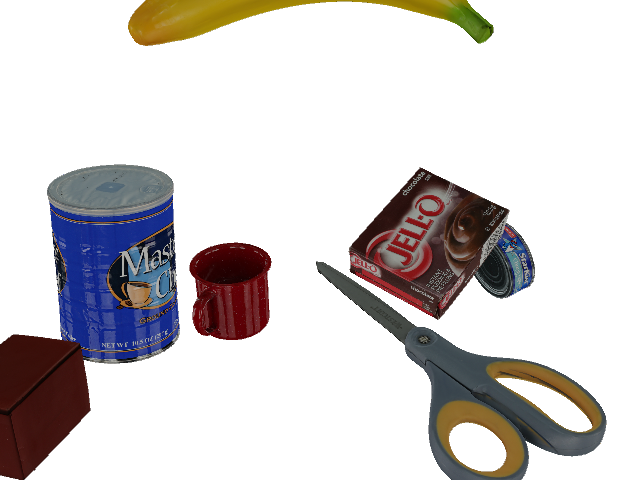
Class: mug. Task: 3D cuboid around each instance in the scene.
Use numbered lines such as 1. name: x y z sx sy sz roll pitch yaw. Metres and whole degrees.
1. mug: -0.107 0.066 1.219 0.093 0.081 0.117 14 34 25

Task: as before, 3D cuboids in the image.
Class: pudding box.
1. pudding box: 0.091 0.001 0.891 0.090 0.039 0.113 29 55 22

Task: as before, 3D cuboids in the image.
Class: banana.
1. banana: -0.006 -0.138 0.582 0.197 0.069 0.037 -4 -42 -8

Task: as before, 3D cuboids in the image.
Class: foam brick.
1. foam brick: -0.188 0.101 0.665 0.053 0.051 0.078 6 29 21

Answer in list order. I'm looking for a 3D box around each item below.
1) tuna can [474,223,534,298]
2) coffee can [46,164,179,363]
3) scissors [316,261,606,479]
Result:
1. tuna can: 0.204 0.022 1.221 0.033 0.086 0.086 -25 10 -21
2. coffee can: -0.173 0.018 0.905 0.103 0.140 0.103 1 24 0
3. scissors: 0.051 0.070 0.568 0.202 0.016 0.096 23 44 31
